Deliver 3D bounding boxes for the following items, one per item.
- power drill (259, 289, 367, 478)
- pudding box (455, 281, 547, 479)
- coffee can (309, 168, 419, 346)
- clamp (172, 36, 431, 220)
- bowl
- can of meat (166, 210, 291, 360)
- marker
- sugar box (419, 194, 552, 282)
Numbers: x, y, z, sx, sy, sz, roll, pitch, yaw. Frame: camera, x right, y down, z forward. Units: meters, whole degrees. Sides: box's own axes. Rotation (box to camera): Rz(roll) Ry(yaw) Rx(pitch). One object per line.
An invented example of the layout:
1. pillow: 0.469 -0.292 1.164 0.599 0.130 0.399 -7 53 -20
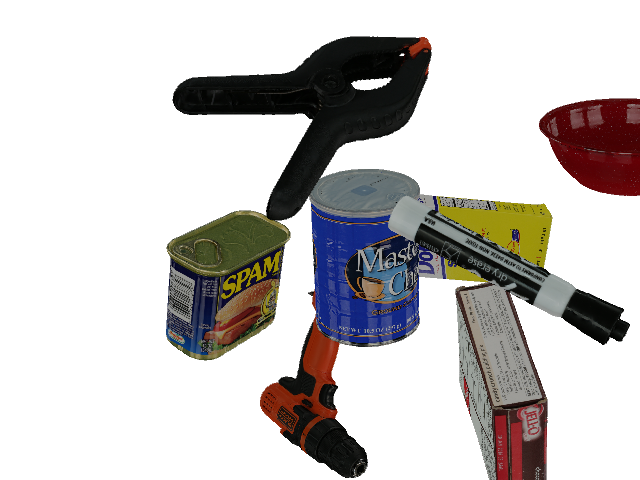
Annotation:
1. power drill: 0.015 0.161 1.246 0.057 0.188 0.185 15 10 -43
2. pudding box: 0.117 0.095 0.696 0.039 0.090 0.113 -10 40 -2
3. coffee can: 0.043 0.015 1.015 0.103 0.140 0.103 -2 25 1
4. clamp: 0.006 -0.079 0.675 0.171 0.120 0.039 -22 -26 -16
5. bowl: 0.282 -0.083 0.979 0.162 0.055 0.162 -3 24 1
6. can of meat: -0.074 0.035 0.836 0.058 0.084 0.101 27 34 28
7. marker: 0.087 0.014 0.500 0.121 0.020 0.020 29 10 18
8. sugar box: 0.174 0.000 1.246 0.176 0.093 0.048 3 22 -2
